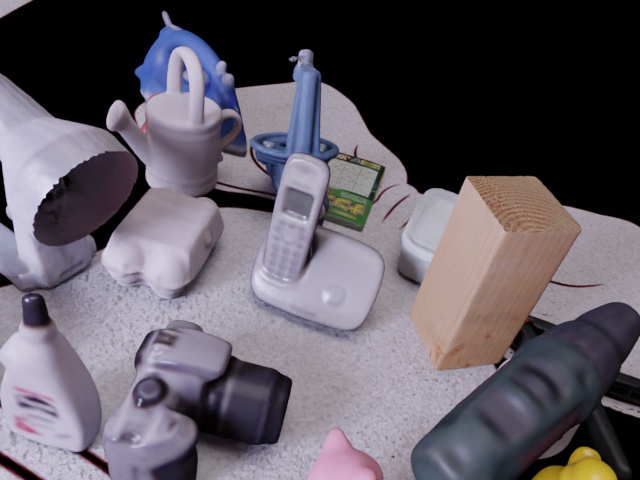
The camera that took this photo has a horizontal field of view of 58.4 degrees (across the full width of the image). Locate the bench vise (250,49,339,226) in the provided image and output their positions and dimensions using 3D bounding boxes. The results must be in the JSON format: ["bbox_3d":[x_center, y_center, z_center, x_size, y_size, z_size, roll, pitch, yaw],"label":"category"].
[{"bbox_3d":[-0.013,-0.118,0.748,0.122,0.220,0.206,-13,46,-29],"label":"bench vise"}]

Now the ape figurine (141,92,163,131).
[{"bbox_3d":[-0.236,-0.178,0.855,0.076,0.092,0.078,32,42,22],"label":"ape figurine"}]

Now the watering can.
[{"bbox_3d":[-0.188,-0.158,0.764,0.100,0.194,0.173,34,43,24],"label":"watering can"}]

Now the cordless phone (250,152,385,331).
[{"bbox_3d":[0.006,0.002,0.636,0.147,0.185,0.094,18,39,6],"label":"cordless phone"}]

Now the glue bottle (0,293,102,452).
[{"bbox_3d":[-0.219,0.104,0.456,0.078,0.173,0.037,13,39,0],"label":"glue bottle"}]

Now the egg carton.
[{"bbox_3d":[-0.179,0.000,0.676,0.107,0.069,0.150,15,39,2],"label":"egg carton"}]

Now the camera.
[{"bbox_3d":[-0.098,0.143,0.503,0.137,0.101,0.143,14,39,0],"label":"camera"}]

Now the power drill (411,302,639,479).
[{"bbox_3d":[0.155,0.160,0.471,0.230,0.208,0.075,-22,50,-36],"label":"power drill"}]

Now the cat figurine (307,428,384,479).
[{"bbox_3d":[0.013,0.217,0.433,0.067,0.118,0.128,17,39,4],"label":"cat figurine"}]

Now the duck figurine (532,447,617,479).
[{"bbox_3d":[0.227,0.232,0.504,0.077,0.086,0.105,22,40,11],"label":"duck figurine"}]

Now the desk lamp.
[{"bbox_3d":[-0.291,-0.051,0.589,0.202,0.213,0.118,30,42,20],"label":"desk lamp"}]

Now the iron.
[{"bbox_3d":[-0.192,-0.258,0.925,0.119,0.141,0.257,-26,53,-38],"label":"iron"}]
